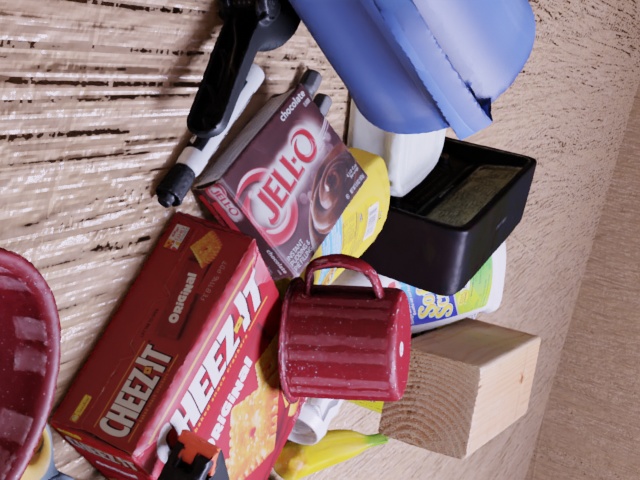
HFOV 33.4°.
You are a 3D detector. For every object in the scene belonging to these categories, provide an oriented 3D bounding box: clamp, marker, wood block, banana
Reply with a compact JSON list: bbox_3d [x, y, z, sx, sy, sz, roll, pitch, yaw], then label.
[{"bbox_3d":[-0.048,-0.156,0.662,0.171,0.039,0.120,-62,155,-44],"label":"clamp"},{"bbox_3d":[-0.072,-0.069,0.697,0.121,0.020,0.020,-60,156,-28],"label":"marker"},{"bbox_3d":[0.145,0.143,1.067,0.205,0.090,0.091,-6,108,-63],"label":"wood block"},{"bbox_3d":[-0.100,0.216,0.663,0.164,0.036,0.210,-36,145,-53],"label":"clamp"},{"bbox_3d":[-0.004,0.205,1.033,0.197,0.070,0.037,1,63,-63],"label":"banana"}]

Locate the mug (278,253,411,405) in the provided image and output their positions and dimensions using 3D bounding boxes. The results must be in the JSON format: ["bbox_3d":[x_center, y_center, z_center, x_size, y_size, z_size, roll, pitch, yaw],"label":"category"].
[{"bbox_3d":[0.019,0.063,0.761,0.093,0.081,0.117,-63,151,-62],"label":"mug"}]

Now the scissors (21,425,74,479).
[{"bbox_3d":[-0.170,0.165,0.644,0.096,0.016,0.202,-59,156,-27],"label":"scissors"}]

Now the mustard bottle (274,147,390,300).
[{"bbox_3d":[-0.006,0.001,0.864,0.191,0.058,0.096,-44,150,-52],"label":"mustard bottle"}]

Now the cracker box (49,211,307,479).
[{"bbox_3d":[-0.081,0.110,0.746,0.164,0.072,0.213,-63,157,-25],"label":"cracker box"}]

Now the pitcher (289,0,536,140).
[{"bbox_3d":[0.030,-0.175,0.630,0.242,0.149,0.145,46,66,-46],"label":"pitcher"}]

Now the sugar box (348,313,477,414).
[{"bbox_3d":[0.104,0.115,1.187,0.176,0.093,0.048,-59,156,-33],"label":"sugar box"}]

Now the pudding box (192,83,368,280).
[{"bbox_3d":[-0.026,-0.040,0.751,0.090,0.039,0.113,53,49,-24],"label":"pudding box"}]

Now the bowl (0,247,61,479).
[{"bbox_3d":[-0.186,0.073,0.472,0.161,0.055,0.162,-51,150,-44],"label":"bowl"}]

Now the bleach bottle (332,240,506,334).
[{"bbox_3d":[0.083,0.055,1.058,0.250,0.068,0.102,-19,121,-41],"label":"bleach bottle"}]

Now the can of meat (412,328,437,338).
[{"bbox_3d":[0.066,0.115,1.104,0.102,0.084,0.057,-45,146,-49],"label":"can of meat"}]
